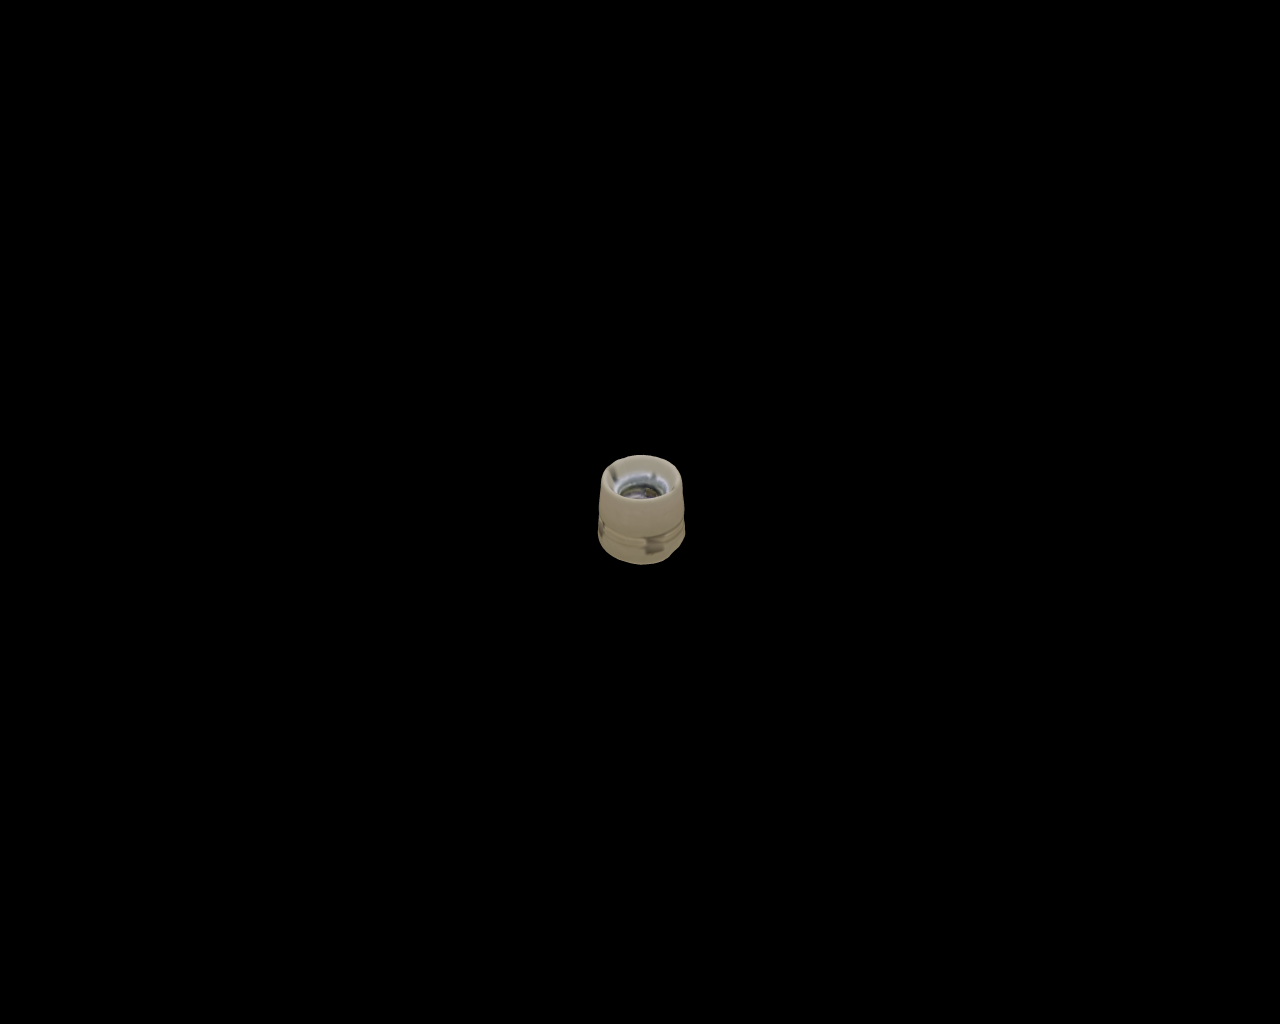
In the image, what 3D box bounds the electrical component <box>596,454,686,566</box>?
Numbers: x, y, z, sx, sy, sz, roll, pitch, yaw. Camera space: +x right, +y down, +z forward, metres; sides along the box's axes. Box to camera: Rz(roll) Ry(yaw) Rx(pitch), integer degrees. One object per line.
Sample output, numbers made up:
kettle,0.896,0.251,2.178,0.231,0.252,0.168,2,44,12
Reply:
electrical component,0.001,-0.003,0.650,0.055,0.047,0.055,0,38,0
